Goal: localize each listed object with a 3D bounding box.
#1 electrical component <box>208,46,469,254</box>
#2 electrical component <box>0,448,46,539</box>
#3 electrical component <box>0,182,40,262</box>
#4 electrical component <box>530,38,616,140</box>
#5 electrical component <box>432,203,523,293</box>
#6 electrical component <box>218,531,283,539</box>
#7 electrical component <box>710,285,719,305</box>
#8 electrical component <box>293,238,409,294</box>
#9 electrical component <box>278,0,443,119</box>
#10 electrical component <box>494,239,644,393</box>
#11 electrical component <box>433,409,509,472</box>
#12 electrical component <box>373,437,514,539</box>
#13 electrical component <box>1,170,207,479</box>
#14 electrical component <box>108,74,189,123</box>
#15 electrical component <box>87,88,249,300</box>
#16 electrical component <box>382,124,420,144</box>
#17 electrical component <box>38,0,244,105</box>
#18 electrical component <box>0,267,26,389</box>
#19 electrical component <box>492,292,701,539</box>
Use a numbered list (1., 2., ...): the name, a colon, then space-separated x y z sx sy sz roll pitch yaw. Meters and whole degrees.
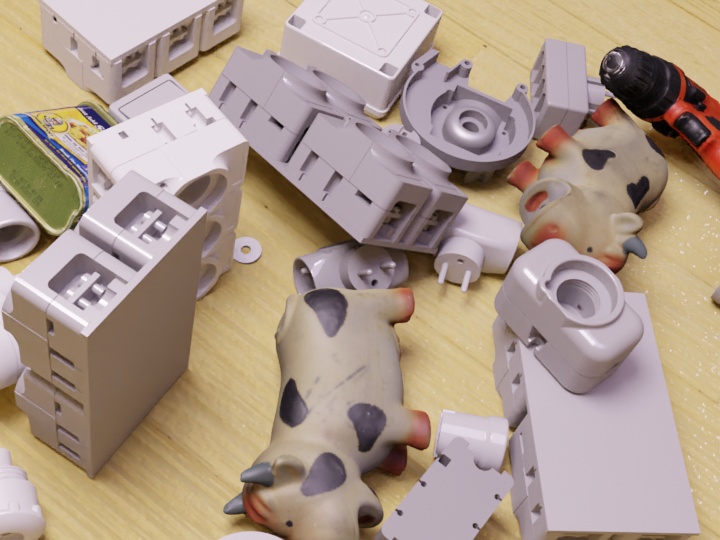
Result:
1. electrical component: -0.017 -0.094 0.811 0.186 0.060 0.105 42 19 28
2. electrical component: -0.222 0.141 0.666 0.048 0.048 0.062 -8 52 -18
3. electrical component: -0.265 -0.044 0.783 0.044 0.044 0.065 -18 58 -24
4. electrical component: 0.196 -0.156 0.963 0.076 0.047 0.083 10 55 -6
5. electrical component: 0.080 -0.016 0.843 0.077 0.044 0.079 19 54 0
6. electrical component: -0.068 0.204 0.653 0.080 0.051 0.080 6 56 -9
7. electrical component: 0.341 0.019 0.881 0.077 0.044 0.079 39 56 14
8. electrical component: 0.000 0.000 0.794 0.077 0.079 0.044 -17 95 -23
9. electrical component: 0.000 -0.203 0.943 0.109 0.056 0.108 29 55 7
10. electrical component: 0.145 0.029 0.742 0.054 0.059 0.095 -30 67 -28
11. electrical component: 0.077 0.119 0.754 0.046 0.040 0.040 12 54 1
12. electrical component: 0.051 0.164 0.706 0.050 0.055 0.089 38 56 12
13. electrical component: -0.157 0.036 0.663 0.060 0.186 0.105 32 55 9
14. electrical component: -0.152 -0.107 0.839 0.096 0.061 0.062 42 57 16
15. electrical component: -0.132 -0.038 0.742 0.089 0.150 0.061 -30 66 -29
16. electrical component: 0.028 -0.091 0.880 0.040 0.046 0.040 6 55 -9
17. electrical component: -0.181 -0.212 0.903 0.089 0.061 0.150 41 57 15
18. electrical component: -0.252 0.020 0.723 0.138 0.052 0.074 37 43 28
19. electrical component: 0.161 0.108 0.768 0.105 0.060 0.186 4 56 -11
